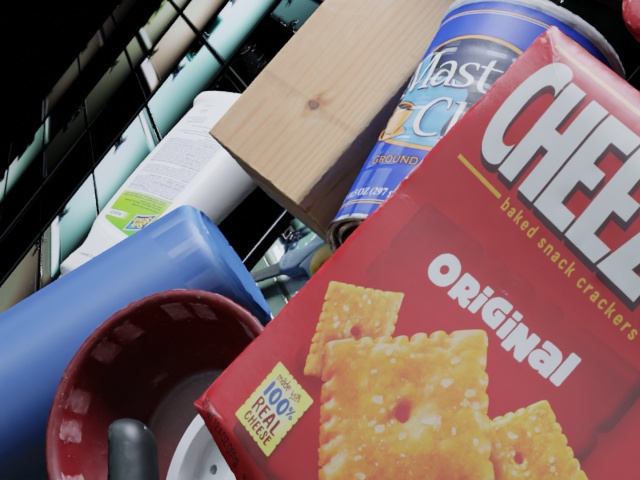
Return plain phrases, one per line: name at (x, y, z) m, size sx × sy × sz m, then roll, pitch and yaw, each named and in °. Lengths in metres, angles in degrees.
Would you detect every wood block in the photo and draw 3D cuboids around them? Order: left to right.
wood block at (0.043, -0.102, 0.657) m, size 0.206 × 0.090 × 0.091 m, roll -48°, pitch 56°, yaw -3°

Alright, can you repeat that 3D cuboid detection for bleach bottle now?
bleach bottle at (-0.133, -0.023, 0.877) m, size 0.103 × 0.068 × 0.250 m, roll 12°, pitch 49°, yaw 40°

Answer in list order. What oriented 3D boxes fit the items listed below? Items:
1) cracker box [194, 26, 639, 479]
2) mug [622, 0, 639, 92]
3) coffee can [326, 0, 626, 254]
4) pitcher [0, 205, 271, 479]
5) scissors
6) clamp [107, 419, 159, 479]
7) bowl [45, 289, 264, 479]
cracker box at (0.070, 0.051, 0.392) m, size 0.214 × 0.072 × 0.164 m, roll -48°, pitch 48°, yaw 12°
mug at (0.176, -0.085, 0.447) m, size 0.117 × 0.081 × 0.093 m, roll -53°, pitch 23°, yaw -1°
coffee can at (0.079, -0.038, 0.538) m, size 0.103 × 0.102 × 0.140 m, roll -7°, pitch 50°, yaw 60°
pitcher at (-0.158, 0.083, 0.743) m, size 0.243 × 0.145 × 0.149 m, roll -34°, pitch 44°, yaw 1°
scissors at (-0.005, 0.001, 0.755) m, size 0.096 × 0.016 × 0.202 m, roll -57°, pitch 23°, yaw -15°
clamp at (-0.085, 0.193, 0.489) m, size 0.210 × 0.036 × 0.164 m, roll 33°, pitch 95°, yaw 42°
bowl at (-0.080, 0.113, 0.630) m, size 0.162 × 0.055 × 0.162 m, roll -10°, pitch 66°, yaw 22°
